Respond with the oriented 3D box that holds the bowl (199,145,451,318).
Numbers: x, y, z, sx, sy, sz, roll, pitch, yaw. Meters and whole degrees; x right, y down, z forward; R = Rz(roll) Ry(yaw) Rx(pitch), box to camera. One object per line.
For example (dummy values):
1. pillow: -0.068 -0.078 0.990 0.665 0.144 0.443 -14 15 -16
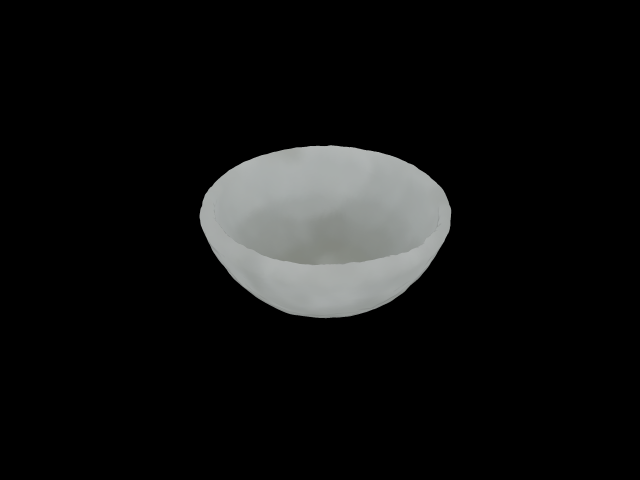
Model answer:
1. bowl: 0.004 0.001 0.400 0.167 0.075 0.167 0 35 0
